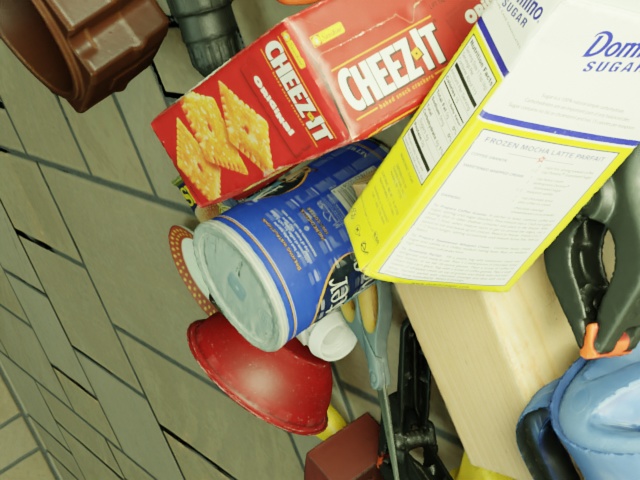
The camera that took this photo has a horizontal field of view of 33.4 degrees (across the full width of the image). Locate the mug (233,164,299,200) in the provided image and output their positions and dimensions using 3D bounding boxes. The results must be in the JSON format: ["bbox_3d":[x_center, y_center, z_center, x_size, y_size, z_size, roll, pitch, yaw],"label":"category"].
[{"bbox_3d":[-0.063,-0.080,0.830,0.117,0.093,0.081,-27,100,37],"label":"mug"}]

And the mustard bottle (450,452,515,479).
[{"bbox_3d":[0.135,0.222,0.854,0.096,0.058,0.192,58,157,22],"label":"mustard bottle"}]

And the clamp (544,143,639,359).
[{"bbox_3d":[0.149,-0.028,0.521,0.120,0.039,0.171,166,98,-65],"label":"clamp"}]

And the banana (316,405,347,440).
[{"bbox_3d":[-0.036,0.144,1.103,0.198,0.037,0.069,42,-174,36],"label":"banana"}]

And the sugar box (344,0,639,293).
[{"bbox_3d":[0.091,-0.047,0.491,0.176,0.093,0.048,-58,38,38],"label":"sugar box"}]

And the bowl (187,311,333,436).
[{"bbox_3d":[-0.043,0.108,0.998,0.162,0.055,0.162,34,-166,-10],"label":"bowl"}]

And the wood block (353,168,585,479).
[{"bbox_3d":[0.114,0.038,0.652,0.091,0.090,0.206,4,121,60],"label":"wood block"}]

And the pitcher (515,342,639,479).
[{"bbox_3d":[0.217,0.161,0.559,0.243,0.145,0.149,62,178,-15],"label":"pitcher"}]

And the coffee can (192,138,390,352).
[{"bbox_3d":[-0.005,0.001,0.765,0.103,0.140,0.103,42,150,31],"label":"coffee can"}]

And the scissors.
[{"bbox_3d":[0.040,0.099,0.874,0.096,0.016,0.202,-153,57,-64],"label":"scissors"}]

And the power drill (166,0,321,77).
[{"bbox_3d":[-0.060,-0.196,0.730,0.188,0.057,0.184,14,126,55],"label":"power drill"}]

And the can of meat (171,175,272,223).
[{"bbox_3d":[-0.079,-0.038,0.956,0.084,0.057,0.102,58,155,-4],"label":"can of meat"}]

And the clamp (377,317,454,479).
[{"bbox_3d":[0.076,0.155,0.882,0.210,0.036,0.164,119,144,-74],"label":"clamp"}]

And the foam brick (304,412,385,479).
[{"bbox_3d":[0.031,0.212,1.009,0.051,0.078,0.053,45,152,30],"label":"foam brick"}]

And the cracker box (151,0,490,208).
[{"bbox_3d":[0.016,-0.096,0.594,0.072,0.164,0.214,60,155,-8],"label":"cracker box"}]
